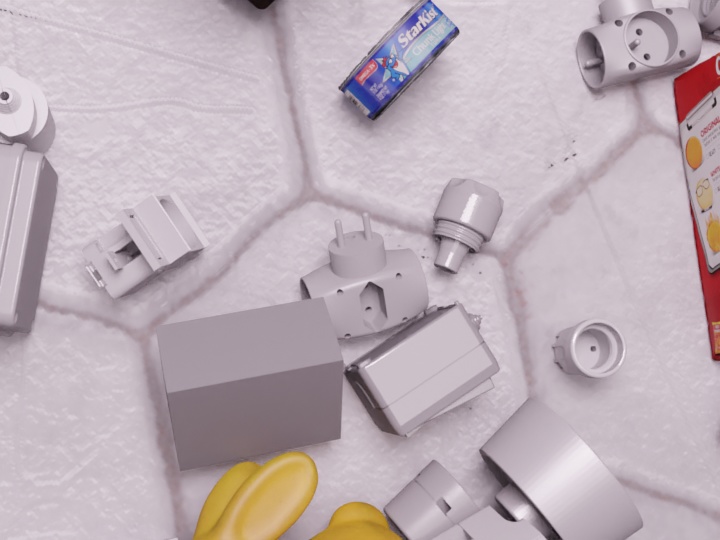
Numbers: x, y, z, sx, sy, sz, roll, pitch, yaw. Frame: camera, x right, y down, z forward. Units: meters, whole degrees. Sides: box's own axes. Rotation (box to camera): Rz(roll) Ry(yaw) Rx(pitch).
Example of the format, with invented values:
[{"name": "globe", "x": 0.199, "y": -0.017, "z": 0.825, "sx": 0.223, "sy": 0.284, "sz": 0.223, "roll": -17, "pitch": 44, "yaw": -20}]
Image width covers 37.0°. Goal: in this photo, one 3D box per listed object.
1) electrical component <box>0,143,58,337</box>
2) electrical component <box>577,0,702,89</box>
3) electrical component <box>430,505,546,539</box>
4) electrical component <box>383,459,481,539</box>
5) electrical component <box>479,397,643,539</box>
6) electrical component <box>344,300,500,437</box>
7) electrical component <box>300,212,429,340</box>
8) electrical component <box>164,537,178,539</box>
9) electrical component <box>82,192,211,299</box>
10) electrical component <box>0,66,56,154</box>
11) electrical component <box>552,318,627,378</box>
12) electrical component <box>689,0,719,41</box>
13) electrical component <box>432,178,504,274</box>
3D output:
[{"name": "electrical component", "x": -0.227, "y": -0.019, "z": 0.662, "sx": 0.057, "sy": 0.078, "sz": 0.113, "roll": 8, "pitch": 82, "yaw": -6}, {"name": "electrical component", "x": 0.196, "y": -0.177, "z": 0.776, "sx": 0.077, "sy": 0.044, "sz": 0.079, "roll": -15, "pitch": 86, "yaw": -12}, {"name": "electrical component", "x": 0.103, "y": 0.231, "z": 0.662, "sx": 0.062, "sy": 0.089, "sz": 0.150, "roll": -27, "pitch": 112, "yaw": -13}, {"name": "electrical component", "x": 0.048, "y": 0.160, "z": 0.704, "sx": 0.047, "sy": 0.055, "sz": 0.055, "roll": -39, "pitch": 91, "yaw": -9}, {"name": "electrical component", "x": 0.122, "y": 0.143, "z": 0.694, "sx": 0.060, "sy": 0.108, "sz": 0.108, "roll": -39, "pitch": 91, "yaw": -6}, {"name": "electrical component", "x": 0.046, "y": 0.064, "z": 0.710, "sx": 0.096, "sy": 0.062, "sz": 0.061, "roll": -32, "pitch": 92, "yaw": -13}, {"name": "electrical component", "x": 0.000, "y": 0.000, "z": 0.709, "sx": 0.077, "sy": 0.043, "sz": 0.079, "roll": -15, "pitch": 117, "yaw": -12}, {"name": "electrical component", "x": -0.193, "y": 0.237, "z": 0.646, "sx": 0.186, "sy": 0.060, "sz": 0.105, "roll": -10, "pitch": 85, "yaw": -11}, {"name": "electrical component", "x": -0.137, "y": -0.015, "z": 0.683, "sx": 0.064, "sy": 0.081, "sz": 0.042, "roll": -33, "pitch": 90, "yaw": 10}, {"name": "electrical component", "x": -0.216, "y": -0.097, "z": 0.672, "sx": 0.043, "sy": 0.081, "sz": 0.043, "roll": 1, "pitch": 83, "yaw": -10}, {"name": "electrical component", "x": 0.156, "y": 0.055, "z": 0.739, "sx": 0.040, "sy": 0.046, "sz": 0.040, "roll": 1, "pitch": 83, "yaw": -10}, {"name": "electrical component", "x": 0.280, "y": -0.196, "z": 0.787, "sx": 0.057, "sy": 0.058, "sz": 0.078, "roll": 16, "pitch": 81, "yaw": -11}, {"name": "electrical component", "x": 0.070, "y": -0.028, "z": 0.735, "sx": 0.043, "sy": 0.043, "sz": 0.062, "roll": 24, "pitch": 81, "yaw": -7}]
